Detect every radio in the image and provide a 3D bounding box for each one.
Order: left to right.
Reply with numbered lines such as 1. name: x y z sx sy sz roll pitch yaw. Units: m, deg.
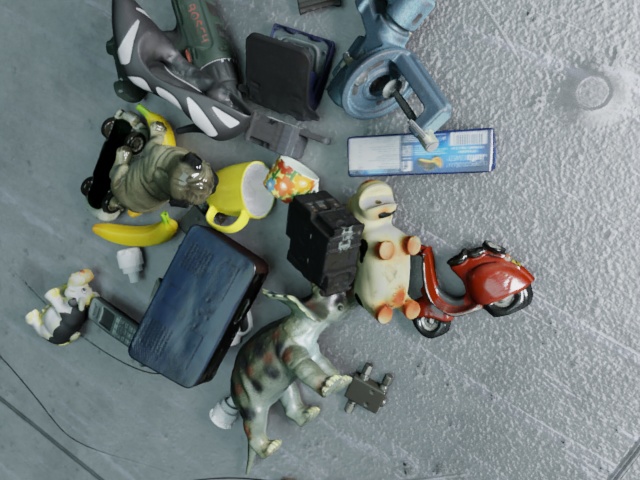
1. radio: -0.184 0.103 0.830 0.131 0.073 0.229 28 93 13

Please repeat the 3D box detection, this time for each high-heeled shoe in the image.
1. high-heeled shoe: -0.199 -0.254 0.775 0.145 0.086 0.248 -9 118 31

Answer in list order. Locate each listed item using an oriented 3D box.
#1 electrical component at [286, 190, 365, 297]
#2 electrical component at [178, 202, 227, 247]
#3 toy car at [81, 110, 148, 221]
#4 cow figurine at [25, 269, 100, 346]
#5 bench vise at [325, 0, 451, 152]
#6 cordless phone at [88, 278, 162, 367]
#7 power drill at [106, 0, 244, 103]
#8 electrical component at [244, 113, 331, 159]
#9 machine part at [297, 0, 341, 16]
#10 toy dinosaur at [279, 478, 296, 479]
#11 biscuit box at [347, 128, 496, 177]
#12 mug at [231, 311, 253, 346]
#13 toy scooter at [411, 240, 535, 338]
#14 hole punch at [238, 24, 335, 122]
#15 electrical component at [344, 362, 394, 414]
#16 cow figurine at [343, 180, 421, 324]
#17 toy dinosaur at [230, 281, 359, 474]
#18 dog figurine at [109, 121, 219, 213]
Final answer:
1. electrical component: -0.002 -0.002 0.769 0.134 0.058 0.114 43 134 44
2. electrical component: -0.201 -0.020 0.906 0.102 0.045 0.078 -39 85 20
3. toy car: -0.360 -0.130 0.945 0.074 0.056 0.201 32 105 20
4. cow figurine: -0.470 0.130 1.012 0.167 0.068 0.098 -40 89 23
5. bench vise: 0.109 -0.226 0.710 0.223 0.128 0.241 -40 59 28
6. cordless phone: -0.327 0.122 0.954 0.184 0.088 0.146 26 105 19
7. power drill: -0.235 -0.284 0.866 0.207 0.086 0.231 -11 94 25
8. electrical component: -0.046 -0.152 0.818 0.119 0.075 0.047 24 103 13
9. machine part: -0.010 -0.407 0.789 0.084 0.039 0.138 -3 98 26
10. toy dinosaur: -0.059 0.518 0.899 0.472 0.105 0.198 17 106 22
11. biscuit box: 0.143 -0.121 0.758 0.203 0.063 0.059 1 97 19
12. mug: -0.169 0.125 0.897 0.110 0.081 0.107 -14 86 22
13. toy scooter: 0.197 0.053 0.758 0.184 0.075 0.135 -24 88 26
14. hole punch: -0.046 -0.255 0.807 0.142 0.092 0.115 22 134 13
15. electrical component: 0.076 0.243 0.853 0.063 0.021 0.094 28 105 14
16. cow figurine: 0.081 0.010 0.772 0.127 0.085 0.194 24 122 59
17. toy dinosaur: -0.072 0.207 0.858 0.192 0.131 0.404 50 115 21
18. dog figurine: -0.247 -0.079 0.816 0.172 0.121 0.191 -52 34 9
